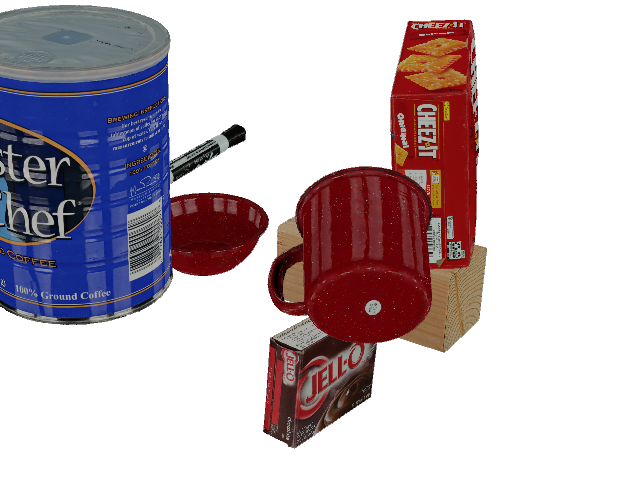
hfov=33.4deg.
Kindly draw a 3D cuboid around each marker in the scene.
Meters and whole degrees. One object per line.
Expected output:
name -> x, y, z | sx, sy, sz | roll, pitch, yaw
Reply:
marker -> -0.116, -0.082, 1.028 | 0.020, 0.020, 0.120 | 0, 27, 45

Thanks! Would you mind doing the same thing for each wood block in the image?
wood block -> 0.062, 0.036, 1.144 | 0.206, 0.091, 0.090 | 17, 29, 28

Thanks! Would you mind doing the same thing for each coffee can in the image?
coffee can -> -0.130, -0.042, 0.563 | 0.103, 0.140, 0.103 | 2, 28, -2

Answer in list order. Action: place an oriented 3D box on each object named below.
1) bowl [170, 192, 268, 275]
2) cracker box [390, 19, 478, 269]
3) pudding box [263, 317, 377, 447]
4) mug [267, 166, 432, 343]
bowl -> -0.145, -0.001, 1.333 | 0.162, 0.055, 0.162 | 1, 28, -1
cracker box -> 0.108, -0.094, 0.975 | 0.072, 0.164, 0.213 | 0, 27, 10
pudding box -> 0.002, 0.106, 0.883 | 0.039, 0.090, 0.113 | 21, 28, 30
mug -> 0.018, 0.016, 0.699 | 0.117, 0.081, 0.093 | -16, -44, 17
